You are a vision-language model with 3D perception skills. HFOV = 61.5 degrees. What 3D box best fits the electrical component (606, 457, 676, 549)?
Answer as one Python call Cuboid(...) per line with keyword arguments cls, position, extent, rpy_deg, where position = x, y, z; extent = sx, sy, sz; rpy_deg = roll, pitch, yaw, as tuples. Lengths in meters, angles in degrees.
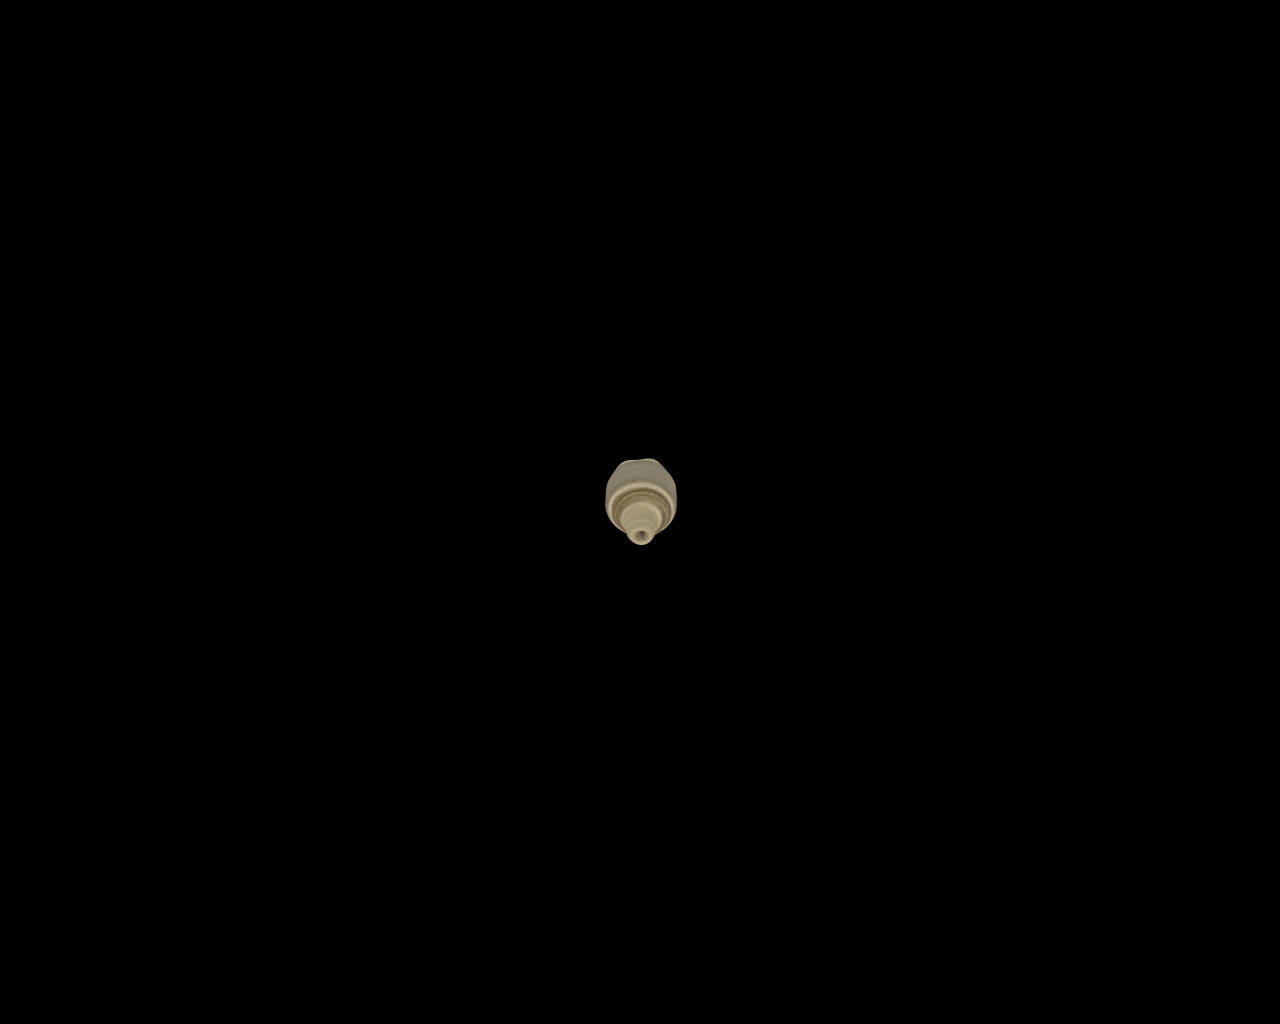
Cuboid(cls="electrical component", position=(0.001, -0.003, 0.650), extent=(0.043, 0.043, 0.062), rpy_deg=(0, 34, 0))
